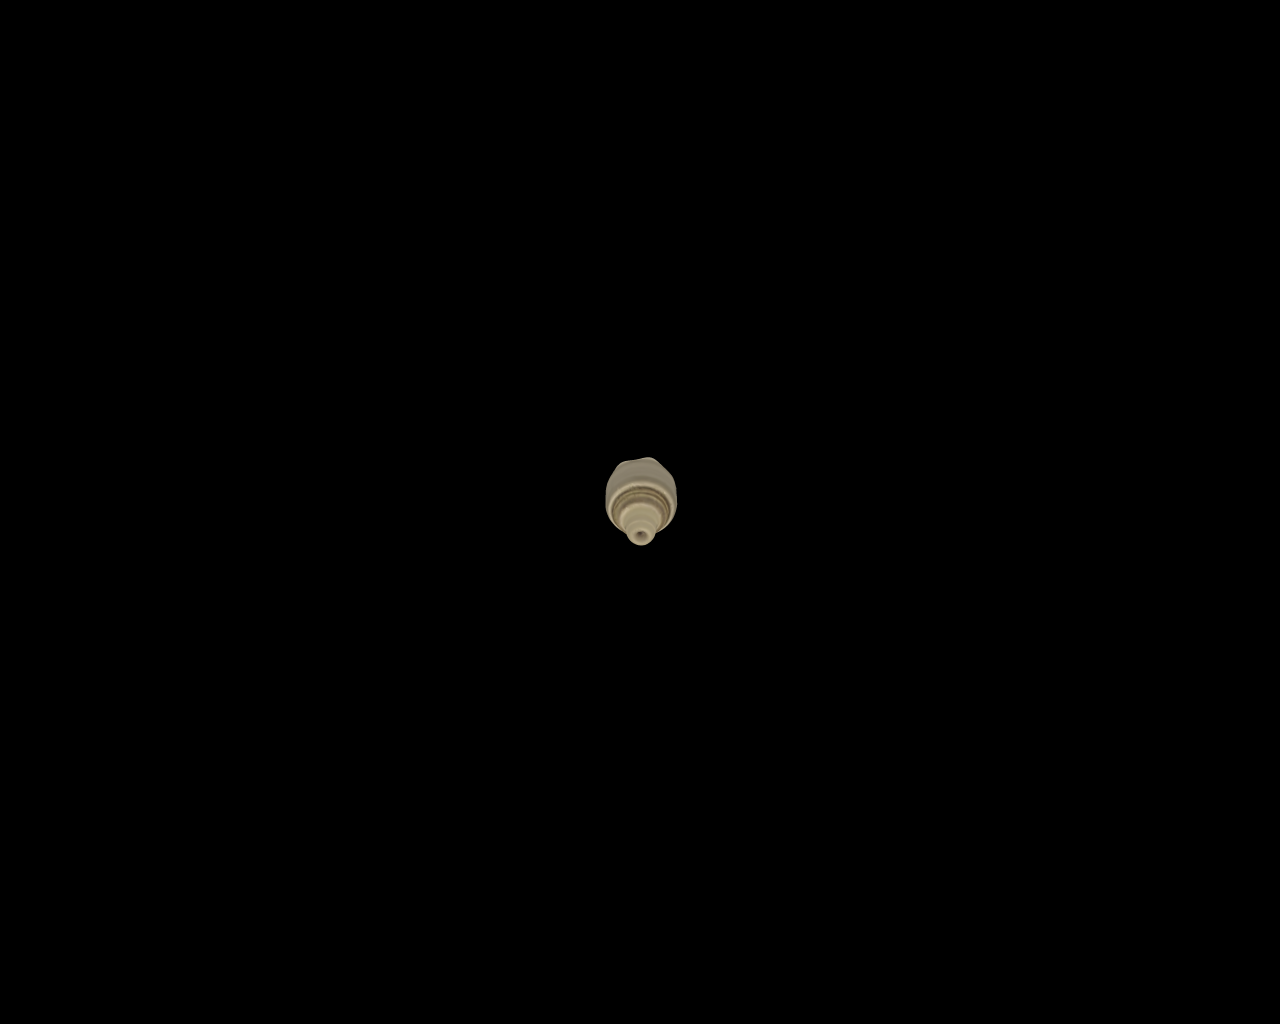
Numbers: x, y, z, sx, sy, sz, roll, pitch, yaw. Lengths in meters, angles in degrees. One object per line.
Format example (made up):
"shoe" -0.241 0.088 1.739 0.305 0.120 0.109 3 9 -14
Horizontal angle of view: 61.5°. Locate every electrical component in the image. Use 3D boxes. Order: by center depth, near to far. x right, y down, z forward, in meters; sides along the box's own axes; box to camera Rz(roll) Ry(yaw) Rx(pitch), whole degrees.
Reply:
"electrical component" 0.001 -0.003 0.650 0.043 0.043 0.062 0 35 0
